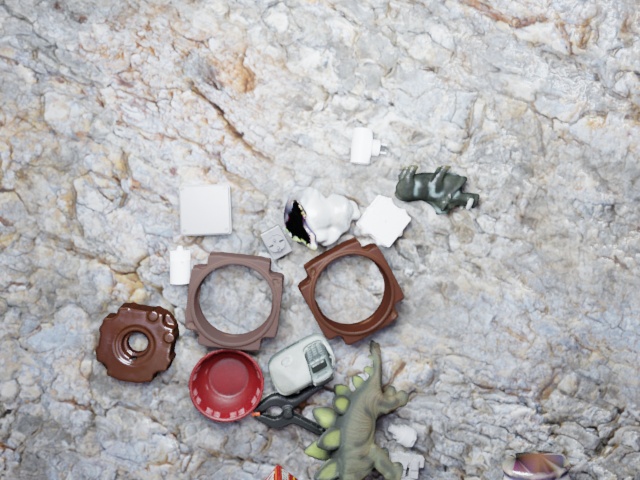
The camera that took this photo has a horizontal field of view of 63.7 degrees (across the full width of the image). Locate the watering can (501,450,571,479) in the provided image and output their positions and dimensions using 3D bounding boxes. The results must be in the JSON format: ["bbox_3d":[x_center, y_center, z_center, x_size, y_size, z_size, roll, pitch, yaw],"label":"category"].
[{"bbox_3d":[0.459,0.608,1.178,0.348,0.104,0.224,-6,92,-5],"label":"watering can"}]

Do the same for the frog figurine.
[{"bbox_3d":[0.003,-0.057,1.140,0.161,0.121,0.138,-28,86,-39],"label":"frog figurine"}]
